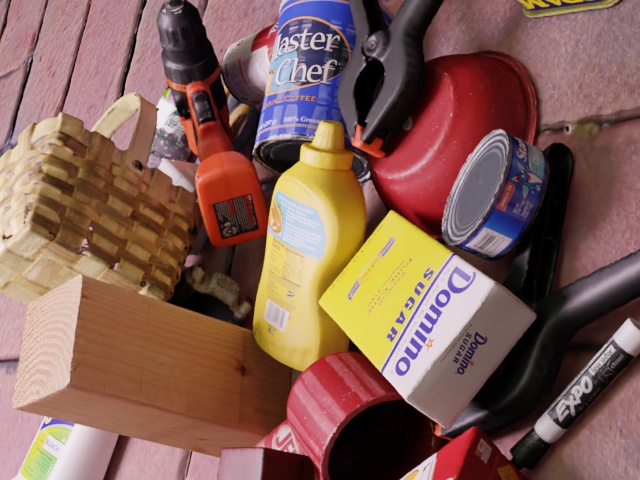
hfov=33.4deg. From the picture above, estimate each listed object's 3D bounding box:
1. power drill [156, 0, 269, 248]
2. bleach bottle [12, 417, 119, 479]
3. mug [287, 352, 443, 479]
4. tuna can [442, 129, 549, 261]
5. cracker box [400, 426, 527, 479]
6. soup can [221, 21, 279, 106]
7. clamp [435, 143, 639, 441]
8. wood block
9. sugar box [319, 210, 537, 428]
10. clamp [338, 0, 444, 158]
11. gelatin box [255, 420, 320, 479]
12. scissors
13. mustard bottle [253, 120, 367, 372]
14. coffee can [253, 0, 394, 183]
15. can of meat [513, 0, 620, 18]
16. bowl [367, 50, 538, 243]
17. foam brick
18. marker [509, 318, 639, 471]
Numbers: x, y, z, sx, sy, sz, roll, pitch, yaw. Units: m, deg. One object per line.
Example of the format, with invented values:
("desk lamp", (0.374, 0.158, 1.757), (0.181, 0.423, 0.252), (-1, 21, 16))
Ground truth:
("power drill", (-0.099, -0.102, 0.964), (0.057, 0.184, 0.188), (-16, 51, -3))
("bleach bottle", (-0.234, 0.159, 1.099), (0.103, 0.068, 0.251), (12, 79, 54))
("mug", (0.037, 0.124, 0.757), (0.117, 0.093, 0.082), (-35, 31, -8))
("tuna can", (0.119, -0.030, 0.725), (0.086, 0.033, 0.086), (-60, 14, 26))
("cracker box", (0.027, 0.230, 0.651), (0.214, 0.072, 0.164), (-43, 1, 29))
("soup can", (-0.039, -0.171, 1.016), (0.102, 0.068, 0.068), (-12, 63, 50))
("clamp", (0.142, 0.050, 0.683), (0.210, 0.036, 0.165), (-62, 25, 9))
("wood block", (-0.130, 0.109, 0.867), (0.090, 0.205, 0.091), (-25, 53, 43))
("sugar box", (0.066, 0.047, 0.725), (0.093, 0.048, 0.176), (-53, 22, 2))
("clamp", (0.046, -0.149, 0.825), (0.120, 0.039, 0.171), (10, 79, 56))
("gelatin box", (-0.017, 0.184, 0.831), (0.073, 0.030, 0.089), (-44, 43, 29))
("scissors", (-0.115, -0.067, 1.104), (0.096, 0.016, 0.202), (13, 83, 54))
("mustard bottle", (-0.005, 0.001, 0.839), (0.096, 0.058, 0.192), (30, 116, 52))
("coffee can", (0.005, -0.129, 0.908), (0.103, 0.102, 0.140), (-11, 63, 49))
("can of meat", (0.161, -0.206, 0.764), (0.102, 0.083, 0.057), (6, 77, 53))
("bowl", (0.087, -0.081, 0.819), (0.162, 0.055, 0.162), (-29, 50, 41))
("foam brick", (-0.042, 0.195, 0.788), (0.051, 0.052, 0.078), (-14, 64, 46))
("marker", (0.159, 0.098, 0.660), (0.121, 0.020, 0.020), (-53, 38, 19))
